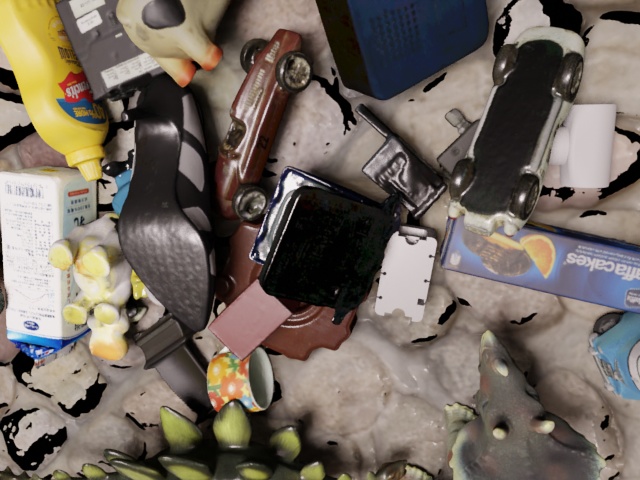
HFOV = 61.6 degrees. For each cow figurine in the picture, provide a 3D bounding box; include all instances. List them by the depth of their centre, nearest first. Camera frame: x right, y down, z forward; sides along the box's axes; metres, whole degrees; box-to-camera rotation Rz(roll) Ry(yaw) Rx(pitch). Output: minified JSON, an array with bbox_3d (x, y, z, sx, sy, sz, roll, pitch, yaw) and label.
[{"bbox_3d":[-0.128,-0.261,0.505,0.086,0.127,0.195,-2,63,45],"label":"cow figurine"},{"bbox_3d":[-0.248,0.056,0.629,0.068,0.098,0.167,6,122,6],"label":"cow figurine"}]

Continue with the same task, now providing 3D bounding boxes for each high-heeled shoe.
[{"bbox_3d":[-0.140,-0.042,0.555,0.086,0.145,0.248,-8,104,13],"label":"high-heeled shoe"}]

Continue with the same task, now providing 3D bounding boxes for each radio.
[{"bbox_3d":[0.056,-0.249,0.448,0.131,0.073,0.229,-28,123,-10],"label":"radio"}]

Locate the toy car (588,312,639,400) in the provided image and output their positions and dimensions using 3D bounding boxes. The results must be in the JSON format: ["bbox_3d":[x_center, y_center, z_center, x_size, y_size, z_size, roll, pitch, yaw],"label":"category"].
[{"bbox_3d":[0.353,0.105,0.513,0.162,0.103,0.109,-23,97,13],"label":"toy car"}]

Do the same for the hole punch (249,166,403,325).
[{"bbox_3d":[-0.001,-0.002,0.520,0.116,0.092,0.142,18,102,-26],"label":"hole punch"}]

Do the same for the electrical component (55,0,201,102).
[{"bbox_3d":[-0.203,-0.227,0.566,0.115,0.058,0.134,-16,99,11],"label":"electrical component"}]

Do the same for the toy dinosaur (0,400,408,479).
[{"bbox_3d":[-0.136,0.278,0.614,0.472,0.105,0.198,-10,119,6],"label":"toy dinosaur"}]

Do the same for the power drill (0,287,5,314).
[{"bbox_3d":[-0.467,0.058,0.657,0.232,0.086,0.207,38,109,27],"label":"power drill"}]

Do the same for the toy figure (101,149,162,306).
[{"bbox_3d":[-0.173,-0.010,0.599,0.082,0.089,0.180,-25,88,25],"label":"toy figure"}]

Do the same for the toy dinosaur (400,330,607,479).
[{"bbox_3d":[0.148,0.290,0.547,0.131,0.192,0.404,22,104,7],"label":"toy dinosaur"}]

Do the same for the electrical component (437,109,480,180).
[{"bbox_3d":[0.152,-0.086,0.549,0.063,0.021,0.094,-43,93,17],"label":"electrical component"}]

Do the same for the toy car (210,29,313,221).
[{"bbox_3d":[-0.071,-0.116,0.549,0.089,0.053,0.202,40,115,46],"label":"toy car"}]

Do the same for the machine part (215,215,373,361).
[{"bbox_3d":[-0.029,0.046,0.595,0.179,0.056,0.179,2,102,9],"label":"machine part"}]

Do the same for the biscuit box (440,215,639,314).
[{"bbox_3d":[0.227,0.017,0.538,0.203,0.059,0.062,13,104,7],"label":"biscuit box"}]

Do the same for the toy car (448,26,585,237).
[{"bbox_3d":[0.181,-0.099,0.495,0.074,0.056,0.201,20,89,29],"label":"toy car"}]

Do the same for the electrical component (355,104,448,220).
[{"bbox_3d":[0.070,-0.080,0.539,0.119,0.075,0.047,40,106,-4],"label":"electrical component"}]

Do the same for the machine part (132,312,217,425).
[{"bbox_3d":[-0.164,0.156,0.655,0.084,0.039,0.139,-32,93,10],"label":"machine part"}]
